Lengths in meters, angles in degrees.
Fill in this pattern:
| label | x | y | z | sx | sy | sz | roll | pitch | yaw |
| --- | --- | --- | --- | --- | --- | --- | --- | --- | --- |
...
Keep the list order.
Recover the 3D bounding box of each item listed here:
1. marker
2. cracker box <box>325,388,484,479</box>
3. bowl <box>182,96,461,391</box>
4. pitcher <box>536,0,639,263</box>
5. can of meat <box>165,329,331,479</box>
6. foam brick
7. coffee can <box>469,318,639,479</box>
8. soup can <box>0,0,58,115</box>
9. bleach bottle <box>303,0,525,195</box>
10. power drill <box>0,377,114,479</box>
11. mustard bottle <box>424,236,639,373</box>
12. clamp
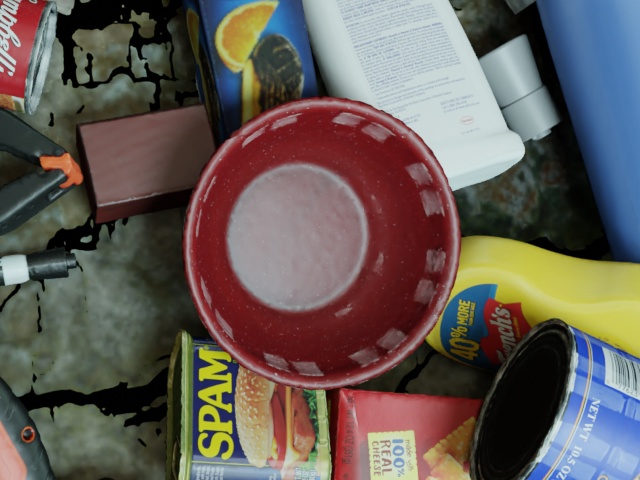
| label | x | y | z | sx | sy | sz | roll | pitch | yaw |
| --- | --- | --- | --- | --- | --- | --- | --- | --- | --- |
| marker | -0.203 | 0.021 | 0.620 | 0.121 | 0.020 | 0.020 | -8 | 82 | -14 |
| cracker box | 0.100 | 0.177 | 0.631 | 0.213 | 0.072 | 0.164 | 7 | 79 | -12 |
| bowl | -0.004 | 0.001 | 0.606 | 0.162 | 0.055 | 0.162 | -2 | 95 | -19 |
| pitcher | 0.222 | -0.087 | 0.671 | 0.149 | 0.145 | 0.243 | -17 | 97 | -17 |
| can of meat | -0.043 | 0.105 | 0.607 | 0.083 | 0.057 | 0.102 | 6 | 51 | -14 |
| foam brick | -0.102 | -0.046 | 0.636 | 0.078 | 0.053 | 0.051 | -12 | 83 | -15 |
| coffee can | 0.166 | 0.116 | 0.567 | 0.140 | 0.103 | 0.102 | 25 | 76 | -8 |
| soup can | -0.210 | -0.117 | 0.618 | 0.102 | 0.069 | 0.068 | 13 | 78 | -9 |
| bleach bottle | 0.038 | -0.151 | 0.682 | 0.102 | 0.068 | 0.251 | -17 | 82 | -16 |
| power drill | -0.194 | 0.148 | 0.564 | 0.184 | 0.057 | 0.187 | -38 | 104 | -23 |
| mustard bottle | 0.119 | 0.043 | 0.641 | 0.192 | 0.096 | 0.058 | 12 | 49 | 15 |
| clamp | -0.225 | -0.047 | 0.608 | 0.171 | 0.039 | 0.120 | -10 | 86 | -3 |
